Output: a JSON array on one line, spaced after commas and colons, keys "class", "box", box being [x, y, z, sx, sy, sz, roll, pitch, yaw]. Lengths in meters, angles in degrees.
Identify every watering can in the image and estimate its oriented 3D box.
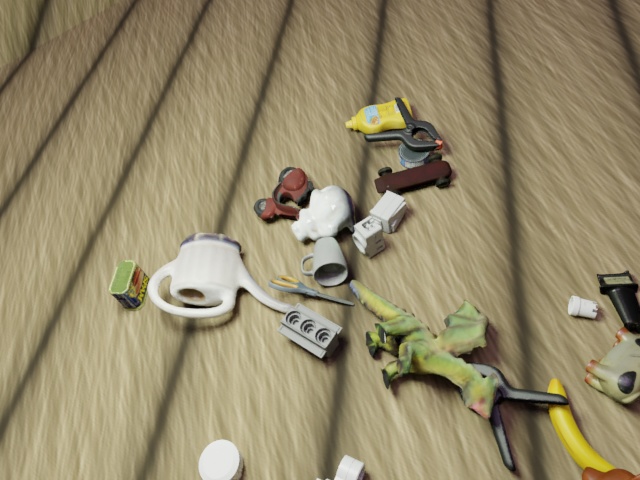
[{"class": "watering can", "box": [-0.232, 0.091, 1.245, 0.348, 0.101, 0.230, 3, 51, -3]}]

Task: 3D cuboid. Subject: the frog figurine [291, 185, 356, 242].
[{"class": "frog figurine", "box": [0.004, -0.065, 1.293, 0.160, 0.120, 0.139, -12, 71, -11]}]

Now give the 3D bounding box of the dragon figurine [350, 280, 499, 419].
[{"class": "dragon figurine", "box": [0.226, 0.189, 1.069, 0.243, 0.119, 0.419, -10, 39, -9]}]
